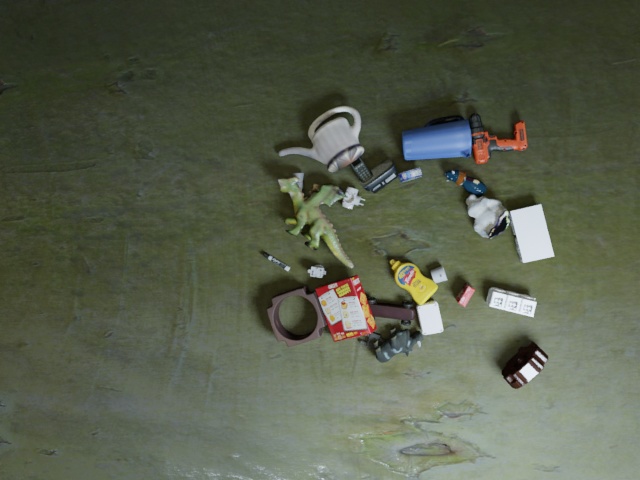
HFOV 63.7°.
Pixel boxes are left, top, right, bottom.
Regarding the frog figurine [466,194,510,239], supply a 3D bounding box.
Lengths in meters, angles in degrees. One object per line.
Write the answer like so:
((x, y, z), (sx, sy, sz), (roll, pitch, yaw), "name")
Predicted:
((0.591, -0.089, 1.845), (0.123, 0.135, 0.162), (-4, 36, -38), "frog figurine")

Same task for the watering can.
((0.019, -0.349, 1.928), (0.345, 0.227, 0.103), (-34, -19, 17), "watering can")

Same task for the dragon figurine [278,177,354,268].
((0.006, -0.097, 1.917), (0.411, 0.241, 0.123), (32, 9, 6), "dragon figurine")
